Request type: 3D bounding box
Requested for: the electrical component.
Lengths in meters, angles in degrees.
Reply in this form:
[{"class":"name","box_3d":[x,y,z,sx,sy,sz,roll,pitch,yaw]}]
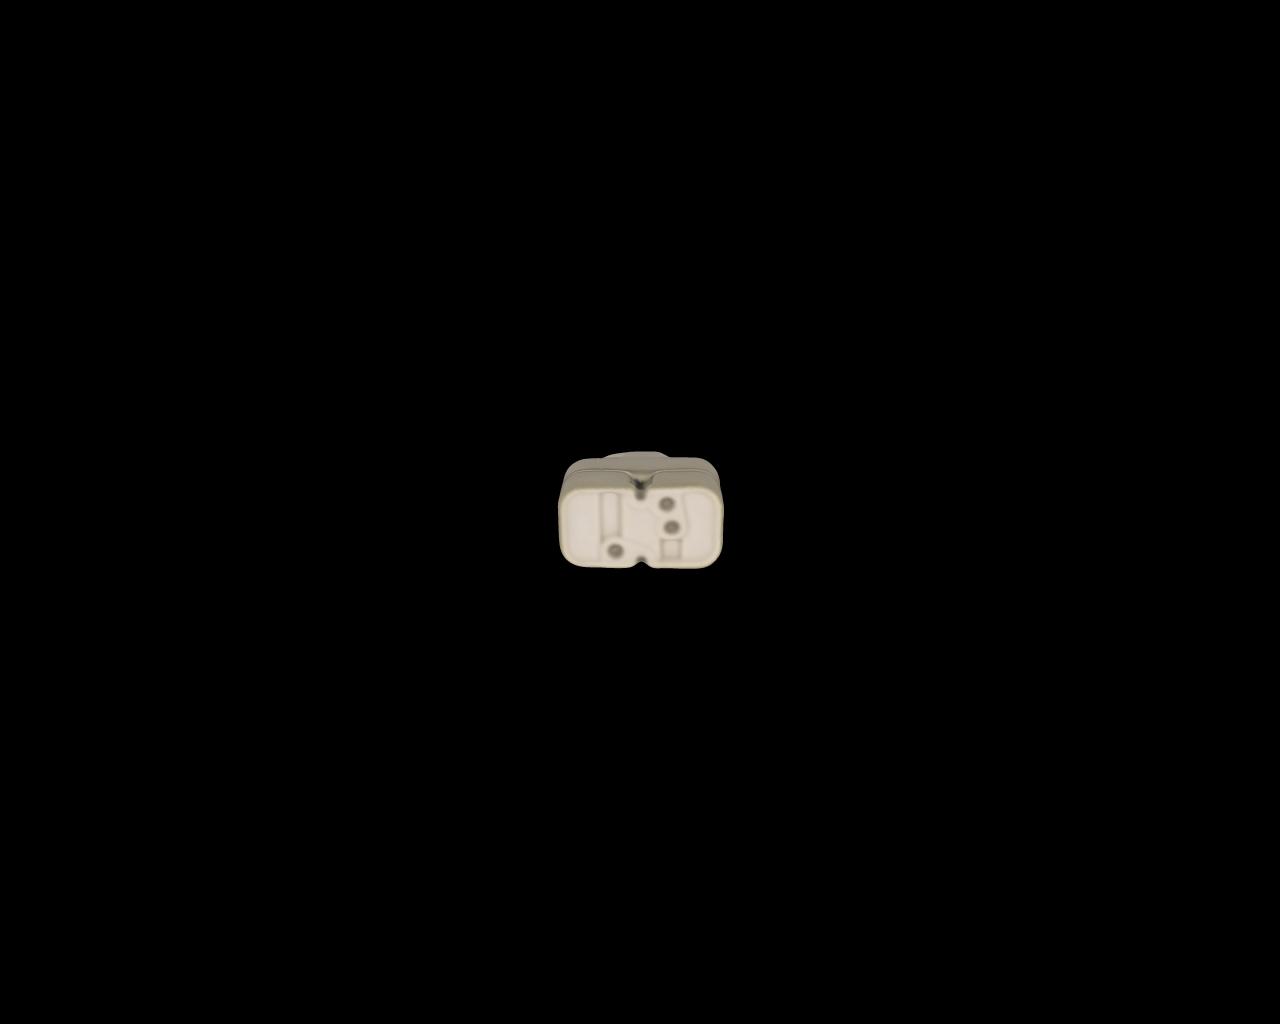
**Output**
[{"class":"electrical component","box_3d":[0.001,-0.003,0.650,0.095,0.053,0.059,0,25,0]}]
